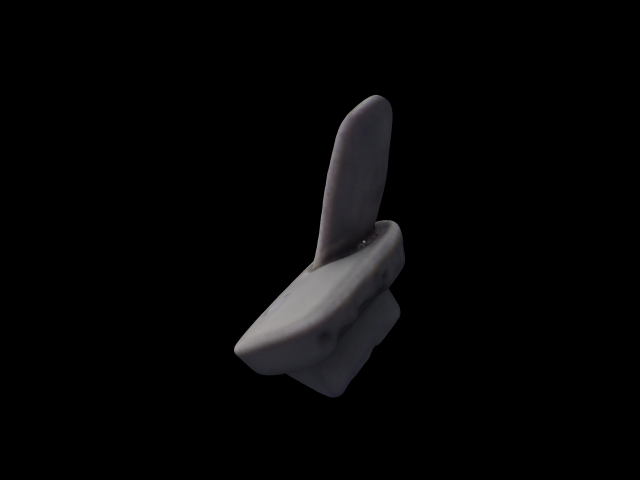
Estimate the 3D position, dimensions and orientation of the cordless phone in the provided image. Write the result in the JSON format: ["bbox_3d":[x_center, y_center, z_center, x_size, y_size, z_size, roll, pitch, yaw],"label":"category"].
[{"bbox_3d":[0.004,0.001,0.400,0.094,0.185,0.148,17,40,22],"label":"cordless phone"}]
